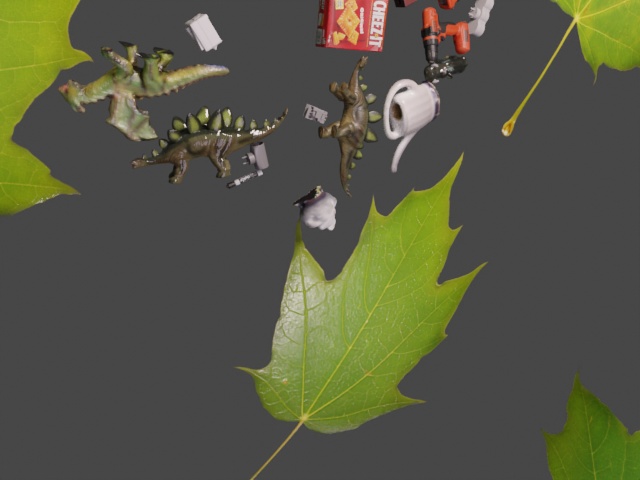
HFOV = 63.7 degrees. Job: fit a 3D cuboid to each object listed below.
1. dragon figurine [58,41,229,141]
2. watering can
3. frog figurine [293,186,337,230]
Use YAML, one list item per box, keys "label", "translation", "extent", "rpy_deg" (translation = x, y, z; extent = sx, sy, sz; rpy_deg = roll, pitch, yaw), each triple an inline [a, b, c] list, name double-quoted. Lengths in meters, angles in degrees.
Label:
- label: "dragon figurine"
  translation: [-0.456, -0.376, 1.346]
  extent: [0.410, 0.124, 0.239]
  rpy_deg: [6, 115, -23]
- label: "watering can"
  translation: [0.312, -0.412, 1.801]
  extent: [0.226, 0.106, 0.339]
  rpy_deg: [-29, 136, -18]
- label: "frog figurine"
  translation: [0.005, -0.088, 1.739]
  extent: [0.140, 0.122, 0.157]
  rpy_deg: [-47, 116, -29]
